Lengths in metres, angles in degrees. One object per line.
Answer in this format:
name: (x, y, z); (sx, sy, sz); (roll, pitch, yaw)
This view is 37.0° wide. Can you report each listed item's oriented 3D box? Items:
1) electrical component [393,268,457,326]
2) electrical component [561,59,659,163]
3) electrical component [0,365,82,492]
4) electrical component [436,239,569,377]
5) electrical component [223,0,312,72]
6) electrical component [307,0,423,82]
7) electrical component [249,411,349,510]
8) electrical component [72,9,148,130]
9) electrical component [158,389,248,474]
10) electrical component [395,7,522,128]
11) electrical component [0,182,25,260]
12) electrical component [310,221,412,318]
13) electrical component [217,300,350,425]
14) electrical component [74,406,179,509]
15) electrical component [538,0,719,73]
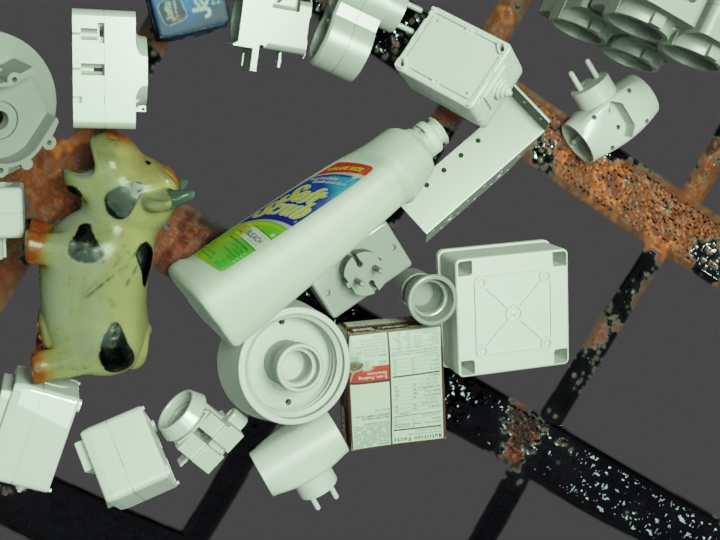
electrical component: (0.053, 0.020, 0.935); (0.044, 0.065, 0.044); (-3, 100, -15)
electrical component: (0.215, -0.150, 0.961); (0.077, 0.043, 0.079); (-37, 107, -6)
electrical component: (-0.269, 0.132, 0.867); (0.061, 0.062, 0.096); (19, 94, -18)
electrical component: (0.127, 0.033, 0.963); (0.109, 0.056, 0.108); (-6, 102, -15)
electrical component: (-0.074, -0.200, 0.872); (0.064, 0.042, 0.081); (5, 100, -20)
electrical component: (0.016, -0.220, 0.887); (0.074, 0.052, 0.138); (21, 93, -19)
electrical component: (-0.046, 0.175, 0.947); (0.077, 0.043, 0.079); (-30, 107, -9)
electrical component: (-0.196, -0.156, 0.841); (0.056, 0.050, 0.089); (-1, 101, -15)
electrical component: (-0.138, 0.134, 0.914); (0.066, 0.048, 0.055); (-47, 116, -4)
electrical component: (0.089, -0.164, 0.896); (0.096, 0.061, 0.061); (33, 90, 24)
electrical component: (-0.296, -0.028, 0.838); (0.066, 0.047, 0.076); (-2, 101, -15)
electrical component: (0.000, 0.000, 0.911); (0.083, 0.076, 0.047); (-35, 107, -7)
electrical component: (-0.060, 0.079, 0.907); (0.108, 0.060, 0.108); (-1, 94, -23)
electrical component: (-0.190, 0.157, 0.881); (0.061, 0.096, 0.061); (-23, 76, -11)
electrical component: (0.235, -0.212, 0.880); (0.105, 0.186, 0.060); (24, 93, -18)
